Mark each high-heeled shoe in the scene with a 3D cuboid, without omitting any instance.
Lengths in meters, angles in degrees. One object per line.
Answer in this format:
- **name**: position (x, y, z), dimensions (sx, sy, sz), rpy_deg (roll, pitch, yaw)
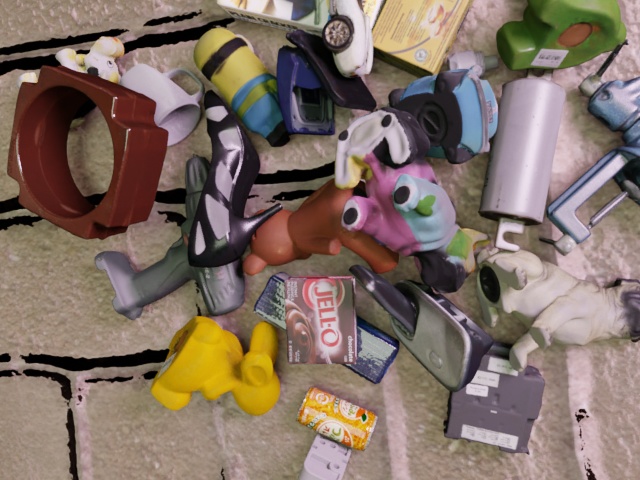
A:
- **high-heeled shoe**: position (-0.151, -0.084, 0.735), dimensions (0.145, 0.086, 0.249), rpy_deg (-29, 68, 0)

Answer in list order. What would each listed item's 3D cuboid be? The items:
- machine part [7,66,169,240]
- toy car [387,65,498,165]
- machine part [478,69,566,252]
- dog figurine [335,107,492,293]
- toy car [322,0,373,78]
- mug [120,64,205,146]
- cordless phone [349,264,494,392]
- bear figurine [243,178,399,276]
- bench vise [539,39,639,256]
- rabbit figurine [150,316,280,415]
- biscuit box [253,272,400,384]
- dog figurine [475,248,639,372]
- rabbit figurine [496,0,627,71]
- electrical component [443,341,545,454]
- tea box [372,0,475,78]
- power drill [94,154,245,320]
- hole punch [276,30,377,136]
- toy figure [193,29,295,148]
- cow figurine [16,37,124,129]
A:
- **machine part**: position (-0.314, -0.117, 0.727), dimensions (0.201, 0.087, 0.201), rpy_deg (24, 108, 19)
- **toy car**: position (0.164, -0.156, 0.677), dimensions (0.103, 0.162, 0.109), rpy_deg (-19, 104, -31)
- **machine part**: position (0.250, -0.107, 0.668), dimensions (0.079, 0.079, 0.243), rpy_deg (12, 88, 10)
- **dog figurine**: position (0.123, -0.039, 0.659), dimensions (0.108, 0.219, 0.191), rpy_deg (-24, 56, 33)
- **toy car**: position (0.033, -0.299, 0.645), dimensions (0.056, 0.073, 0.201), rpy_deg (-2, 96, 15)
- **mug**: position (-0.228, -0.208, 0.772), dimensions (0.109, 0.080, 0.107), rpy_deg (-45, 80, -2)
- **cordless phone**: position (0.118, 0.095, 0.653), dimensions (0.089, 0.184, 0.147), rpy_deg (-48, 45, 3)
- **bear figurine**: position (-0.004, -0.005, 0.732), dimensions (0.196, 0.120, 0.131), rpy_deg (-27, 133, 37)
- **bench vise**: position (0.358, -0.085, 0.639), dimensions (0.240, 0.129, 0.223), rpy_deg (-43, 86, 4)
- **rabbit figurine**: position (-0.123, 0.179, 0.762), dimensions (0.173, 0.122, 0.162), rpy_deg (40, 116, -16)
- **biscuit box**: position (0.011, 0.121, 0.753), dimensions (0.203, 0.059, 0.062), rpy_deg (30, 98, 8)
- **dog figurine**: position (0.314, 0.064, 0.684), dimensions (0.191, 0.121, 0.172), rpy_deg (-14, 70, -14)
- **rabbit figurine**: position (0.292, -0.302, 0.636), dimensions (0.159, 0.121, 0.170), rpy_deg (-3, 65, -1)
- **electrical component**: position (0.231, 0.204, 0.715), dimensions (0.115, 0.058, 0.134), rpy_deg (11, 96, 9)
- **tea box**: position (0.142, -0.303, 0.693), dimensions (0.098, 0.068, 0.169), rpy_deg (29, 100, 9)
- **power drill**: position (-0.217, 0.014, 0.790), dimensions (0.207, 0.086, 0.232), rpy_deg (-21, 90, 5)
- **hole punch**: position (-0.003, -0.199, 0.704), dimensions (0.092, 0.142, 0.116), rpy_deg (-33, 78, 35)
- **toy figure**: position (-0.098, -0.211, 0.737), dimensions (0.082, 0.089, 0.180), rpy_deg (-37, 84, 6)
- **cow figurine**: position (-0.355, -0.229, 0.799), dimensions (0.167, 0.068, 0.098), rpy_deg (-23, 95, 15)
